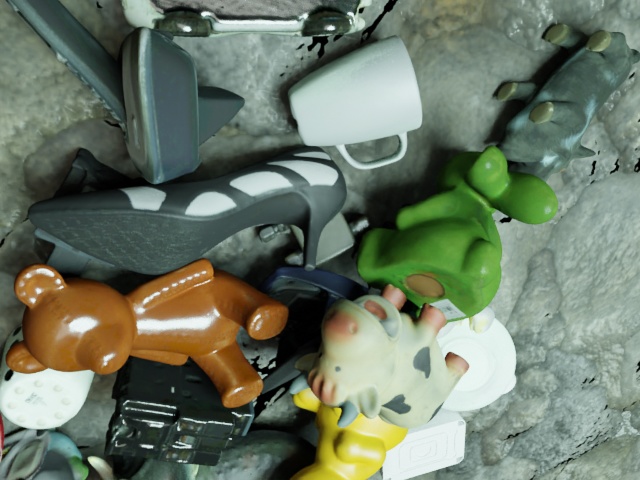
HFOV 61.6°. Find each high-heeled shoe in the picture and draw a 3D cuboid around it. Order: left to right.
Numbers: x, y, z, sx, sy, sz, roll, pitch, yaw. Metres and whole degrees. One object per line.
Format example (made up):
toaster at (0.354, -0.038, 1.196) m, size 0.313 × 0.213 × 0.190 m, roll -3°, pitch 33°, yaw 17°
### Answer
high-heeled shoe at (-0.095, -0.046, 0.452) m, size 0.249 × 0.145 × 0.086 m, roll 11°, pitch 141°, yaw -15°

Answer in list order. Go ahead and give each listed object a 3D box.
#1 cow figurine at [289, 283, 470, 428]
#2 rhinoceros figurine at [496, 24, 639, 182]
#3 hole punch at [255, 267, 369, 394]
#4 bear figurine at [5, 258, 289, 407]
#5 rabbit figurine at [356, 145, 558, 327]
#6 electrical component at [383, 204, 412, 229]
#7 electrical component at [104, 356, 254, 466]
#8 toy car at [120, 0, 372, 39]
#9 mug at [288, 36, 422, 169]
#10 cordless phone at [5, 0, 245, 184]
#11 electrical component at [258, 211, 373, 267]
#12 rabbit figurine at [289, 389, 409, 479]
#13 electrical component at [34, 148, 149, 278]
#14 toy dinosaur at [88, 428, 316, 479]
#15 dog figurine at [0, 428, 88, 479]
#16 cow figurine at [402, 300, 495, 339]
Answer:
cow figurine at (0.053, 0.107, 0.461) m, size 0.127 × 0.086 × 0.194 m, roll -55°, pitch 141°, yaw -16°
rhinoceros figurine at (0.238, -0.123, 0.546) m, size 0.112 × 0.073 × 0.190 m, roll 23°, pitch 104°, yaw -36°
hole punch at (-0.015, 0.082, 0.541) m, size 0.116 × 0.092 × 0.142 m, roll -10°, pitch 151°, yaw -46°
bear figurine at (-0.146, 0.079, 0.457) m, size 0.196 × 0.132 × 0.120 m, roll -1°, pitch 119°, yaw -48°
rabbit figurine at (0.129, -0.027, 0.504) m, size 0.121 × 0.159 × 0.170 m, roll 31°, pitch 60°, yaw -8°
electrical component at (0.093, 0.008, 0.585) m, size 0.063 × 0.021 × 0.094 m, roll 15°, pitch 108°, yaw -23°
electrical component at (-0.135, 0.157, 0.531) m, size 0.134 × 0.115 × 0.058 m, roll 14°, pitch 114°, yaw -23°
toy car at (-0.054, -0.199, 0.426) m, size 0.202 × 0.056 × 0.073 m, roll -7°, pitch 109°, yaw -15°
mug at (0.030, -0.115, 0.482) m, size 0.107 × 0.081 × 0.109 m, roll -14°, pitch 124°, yaw 3°
cordless phone at (-0.155, -0.131, 0.375) m, size 0.089 × 0.147 × 0.184 m, roll -48°, pitch 118°, yaw -7°
electrical component at (0.000, -0.003, 0.541) m, size 0.102 × 0.045 × 0.078 m, roll -34°, pitch 91°, yaw -3°
rabbit figurine at (0.020, 0.236, 0.575) m, size 0.162 × 0.122 × 0.173 m, roll 53°, pitch 53°, yaw -27°
electrical component at (-0.204, -0.010, 0.470) m, size 0.075 × 0.048 × 0.119 m, roll 25°, pitch 105°, yaw -25°
toy dinosaur at (-0.079, 0.278, 0.610) m, size 0.405 × 0.131 × 0.192 m, roll 2°, pitch 114°, yaw -25°
dog figurine at (-0.300, 0.316, 0.563) m, size 0.191 × 0.109 × 0.219 m, roll -26°, pitch 123°, yaw -7°
cow figurine at (0.099, 0.094, 0.598) m, size 0.167 × 0.068 × 0.098 m, roll -37°, pitch 121°, yaw 5°
